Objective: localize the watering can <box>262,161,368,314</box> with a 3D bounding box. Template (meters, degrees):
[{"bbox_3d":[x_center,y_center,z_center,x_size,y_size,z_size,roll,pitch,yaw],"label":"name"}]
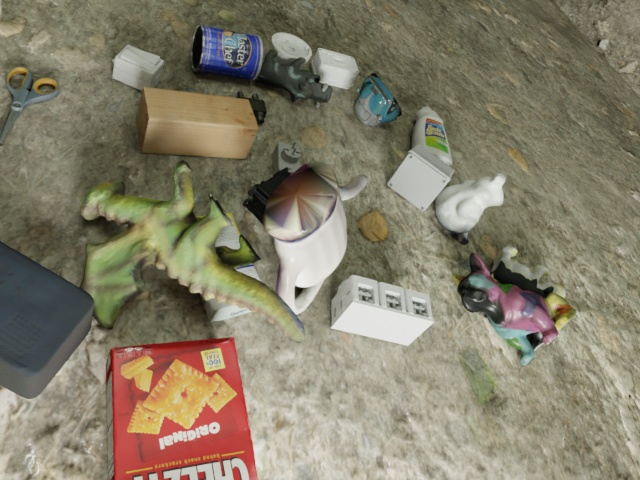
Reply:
[{"bbox_3d":[0.003,-0.044,0.870,0.104,0.219,0.355,13,56,20],"label":"watering can"}]

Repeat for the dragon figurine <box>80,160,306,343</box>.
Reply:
[{"bbox_3d":[-0.224,0.039,0.753,0.244,0.120,0.416,-33,65,-10],"label":"dragon figurine"}]

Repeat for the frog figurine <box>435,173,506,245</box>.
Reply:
[{"bbox_3d":[0.331,-0.089,1.137,0.123,0.156,0.140,32,44,1],"label":"frog figurine"}]
